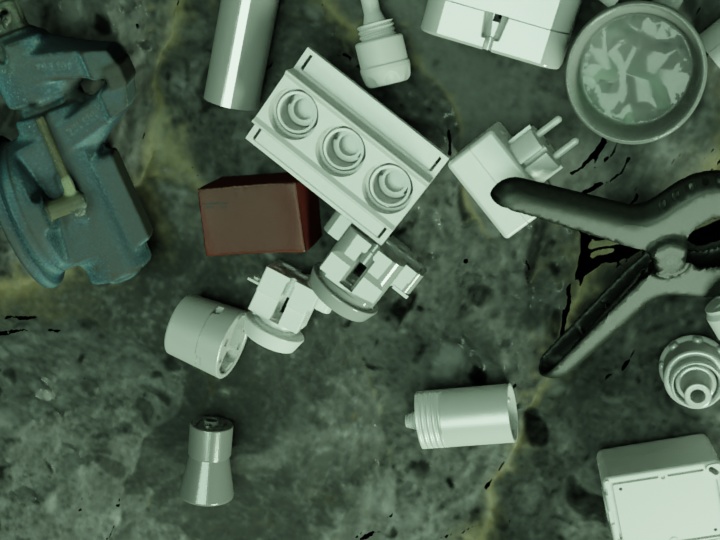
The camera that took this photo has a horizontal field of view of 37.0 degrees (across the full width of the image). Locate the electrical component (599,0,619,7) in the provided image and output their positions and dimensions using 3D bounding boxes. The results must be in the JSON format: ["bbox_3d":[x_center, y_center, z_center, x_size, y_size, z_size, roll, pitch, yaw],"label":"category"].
[{"bbox_3d":[0.160,-0.210,0.685,0.055,0.048,0.066,36,111,-6],"label":"electrical component"}]

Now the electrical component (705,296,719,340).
[{"bbox_3d":[0.266,0.041,0.730,0.045,0.045,0.055,-30,96,20],"label":"electrical component"}]

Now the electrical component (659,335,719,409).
[{"bbox_3d":[0.231,0.075,0.739,0.048,0.062,0.048,4,107,13],"label":"electrical component"}]

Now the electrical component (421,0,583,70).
[{"bbox_3d":[0.095,-0.175,0.706,0.095,0.053,0.059,18,109,9],"label":"electrical component"}]

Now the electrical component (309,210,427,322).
[{"bbox_3d":[0.000,0.000,0.780,0.078,0.058,0.057,38,108,1],"label":"electrical component"}]

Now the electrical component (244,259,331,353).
[{"bbox_3d":[-0.058,0.029,0.810,0.066,0.048,0.055,27,103,6],"label":"electrical component"}]

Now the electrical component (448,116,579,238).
[{"bbox_3d":[0.112,-0.073,0.735,0.077,0.047,0.065,-37,94,20],"label":"electrical component"}]

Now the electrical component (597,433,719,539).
[{"bbox_3d":[0.223,0.157,0.769,0.096,0.061,0.061,-11,103,9],"label":"electrical component"}]

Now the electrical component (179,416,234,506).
[{"bbox_3d":[-0.121,0.151,0.864,0.044,0.044,0.065,9,103,12],"label":"electrical component"}]

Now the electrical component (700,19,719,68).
[{"bbox_3d":[0.258,-0.156,0.675,0.081,0.043,0.043,-39,93,21],"label":"electrical component"}]

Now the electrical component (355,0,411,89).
[{"bbox_3d":[0.013,-0.158,0.743,0.035,0.035,0.061,-11,100,17],"label":"electrical component"}]

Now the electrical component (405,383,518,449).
[{"bbox_3d":[0.074,0.109,0.799,0.081,0.043,0.043,-7,104,16],"label":"electrical component"}]

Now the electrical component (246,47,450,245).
[{"bbox_3d":[-0.006,-0.088,0.752,0.121,0.063,0.078,38,111,1],"label":"electrical component"}]

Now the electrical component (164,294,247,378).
[{"bbox_3d":[-0.118,0.049,0.826,0.047,0.055,0.055,21,110,12],"label":"electrical component"}]
